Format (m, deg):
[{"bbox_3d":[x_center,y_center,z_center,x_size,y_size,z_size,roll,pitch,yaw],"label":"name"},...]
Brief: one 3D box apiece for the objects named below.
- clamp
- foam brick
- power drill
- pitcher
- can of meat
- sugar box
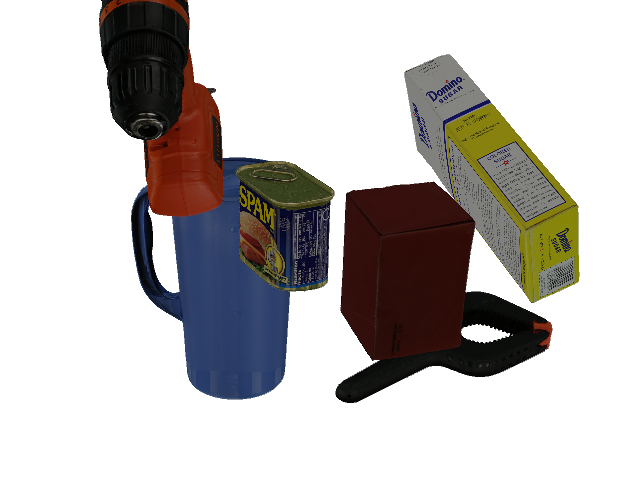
[{"bbox_3d":[0.113,0.095,1.019,0.210,0.164,0.036,6,-42,9],"label":"clamp"},{"bbox_3d":[0.044,0.015,0.559,0.053,0.078,0.051,-7,31,-17],"label":"foam brick"},{"bbox_3d":[-0.100,-0.097,0.686,0.057,0.184,0.188,-4,-34,-1],"label":"power drill"},{"bbox_3d":[-0.102,0.041,1.131,0.149,0.243,0.144,21,30,39],"label":"pitcher"},{"bbox_3d":[-0.032,-0.012,0.918,0.057,0.084,0.102,-11,26,-27],"label":"can of meat"},{"bbox_3d":[0.123,-0.048,0.772,0.048,0.176,0.093,-24,-38,-5],"label":"sugar box"}]
